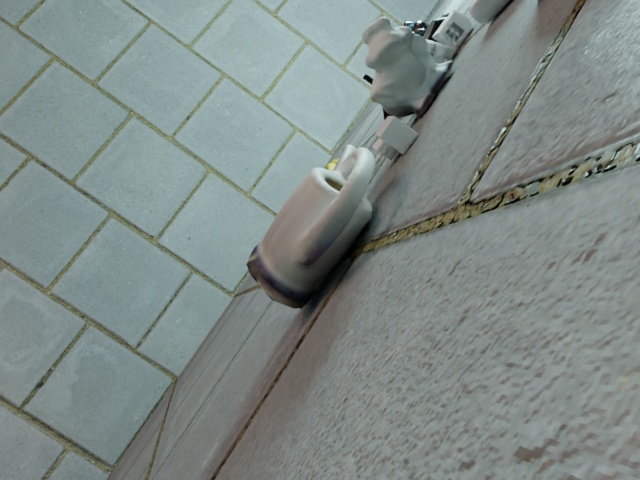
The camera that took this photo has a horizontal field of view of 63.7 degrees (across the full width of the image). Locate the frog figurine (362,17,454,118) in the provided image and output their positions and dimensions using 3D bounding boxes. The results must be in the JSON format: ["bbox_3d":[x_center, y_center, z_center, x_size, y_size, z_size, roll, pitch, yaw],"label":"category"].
[{"bbox_3d":[0.130,-0.293,0.881,0.136,0.159,0.123,-54,4,9],"label":"frog figurine"}]

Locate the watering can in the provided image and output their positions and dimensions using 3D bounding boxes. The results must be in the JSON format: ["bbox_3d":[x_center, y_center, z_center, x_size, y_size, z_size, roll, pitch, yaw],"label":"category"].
[{"bbox_3d":[0.002,-0.036,0.721,0.222,0.104,0.352,-53,7,13],"label":"watering can"}]
